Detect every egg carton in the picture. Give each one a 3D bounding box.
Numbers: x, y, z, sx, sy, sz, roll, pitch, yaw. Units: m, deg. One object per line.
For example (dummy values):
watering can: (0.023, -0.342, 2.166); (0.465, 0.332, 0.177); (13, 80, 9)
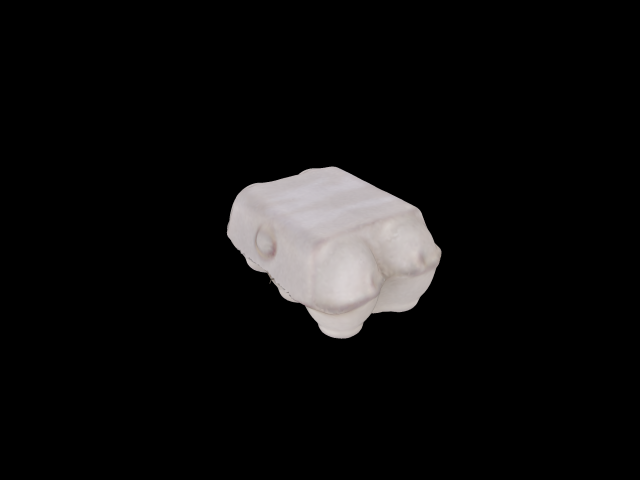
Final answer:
egg carton: (0.004, 0.001, 0.400); (0.107, 0.069, 0.149); (-19, 34, -31)
